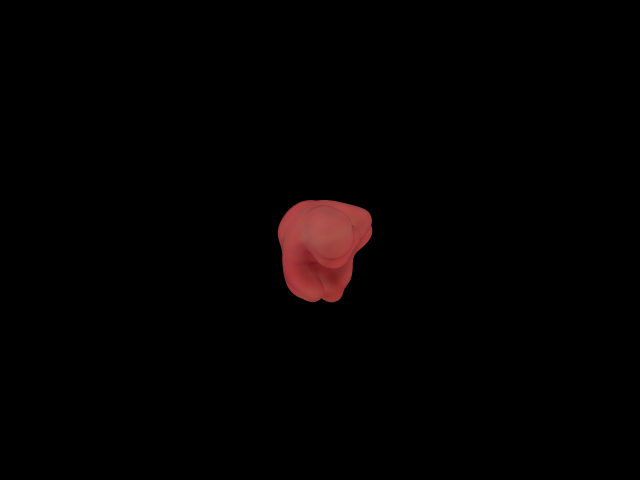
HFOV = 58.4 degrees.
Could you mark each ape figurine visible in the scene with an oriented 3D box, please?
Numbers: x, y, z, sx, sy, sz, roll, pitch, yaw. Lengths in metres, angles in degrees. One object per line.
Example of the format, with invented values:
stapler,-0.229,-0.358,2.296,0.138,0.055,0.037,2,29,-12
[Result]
ape figurine,0.004,0.001,0.400,0.078,0.092,0.076,-31,82,-4
